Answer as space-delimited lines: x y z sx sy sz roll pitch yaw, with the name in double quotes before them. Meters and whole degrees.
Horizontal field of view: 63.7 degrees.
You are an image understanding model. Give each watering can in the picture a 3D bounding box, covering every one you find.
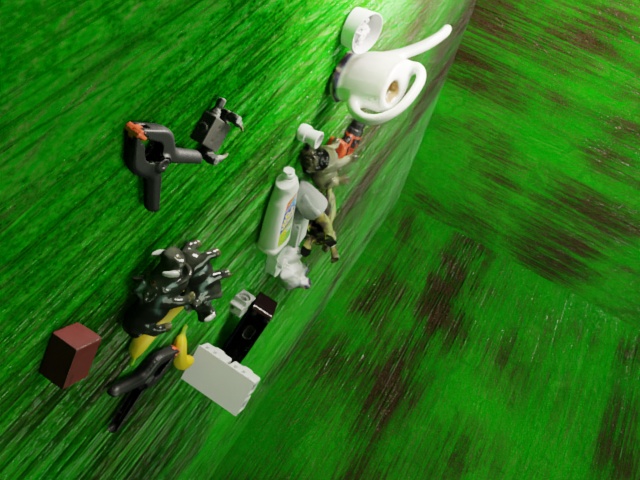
"watering can" 0.164 -0.419 1.267 0.226 0.352 0.102 23 -23 29

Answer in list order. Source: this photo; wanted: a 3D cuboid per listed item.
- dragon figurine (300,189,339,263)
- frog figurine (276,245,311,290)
"dragon figurine" 0.005 -0.084 1.660 0.122 0.400 0.249 2 45 9
"frog figurine" -0.102 0.080 1.685 0.122 0.141 0.156 -10 -48 24
